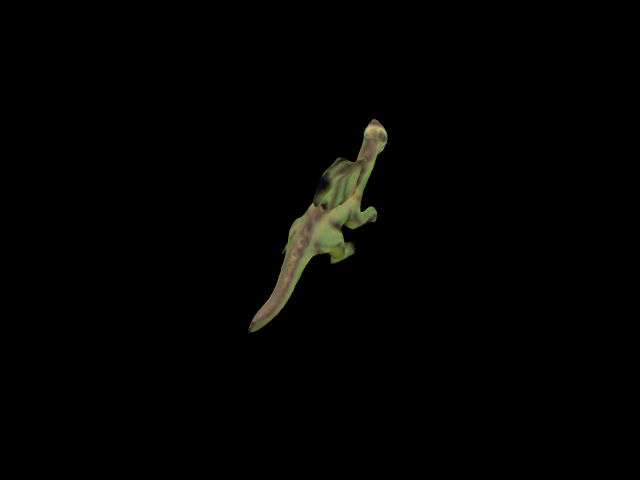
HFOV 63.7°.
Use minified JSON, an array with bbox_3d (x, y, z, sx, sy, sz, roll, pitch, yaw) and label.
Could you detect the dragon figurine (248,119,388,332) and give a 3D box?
[{"bbox_3d":[0.003,-0.043,0.850,0.123,0.417,0.237,28,-27,15],"label":"dragon figurine"}]
